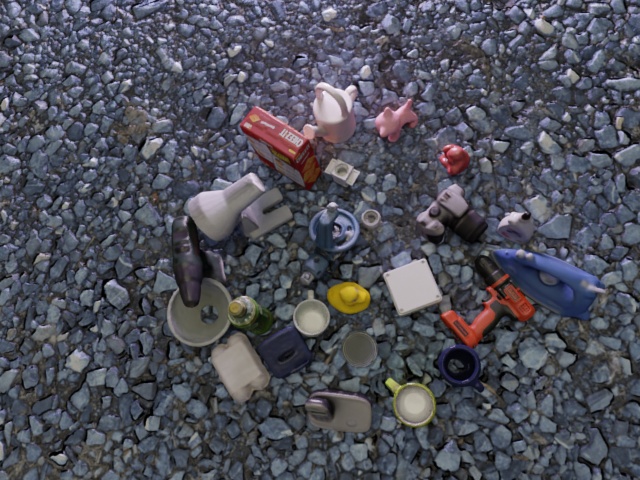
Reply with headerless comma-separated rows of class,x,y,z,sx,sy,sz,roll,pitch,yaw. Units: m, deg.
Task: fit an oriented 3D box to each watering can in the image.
watering can,0.030,-0.321,1.436,0.100,0.194,0.173,17,78,12

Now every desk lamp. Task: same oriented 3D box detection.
desk lamp,-0.192,-0.078,1.389,0.203,0.214,0.118,-30,73,-1

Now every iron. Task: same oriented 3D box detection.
iron,0.513,0.075,1.292,0.258,0.141,0.119,29,81,14

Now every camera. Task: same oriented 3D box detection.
camera,0.322,-0.047,1.372,0.136,0.101,0.143,43,84,16

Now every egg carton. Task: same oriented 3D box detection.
egg carton,-0.190,0.304,1.362,0.107,0.069,0.150,-35,73,-2

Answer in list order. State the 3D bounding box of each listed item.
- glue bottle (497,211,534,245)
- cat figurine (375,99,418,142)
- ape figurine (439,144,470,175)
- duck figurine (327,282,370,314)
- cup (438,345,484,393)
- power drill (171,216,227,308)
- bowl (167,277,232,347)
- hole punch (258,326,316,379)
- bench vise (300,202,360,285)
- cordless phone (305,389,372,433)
glue bottle,0.458,-0.036,1.313,0.078,0.173,0.037,24,79,13
cat figurine,0.188,-0.306,1.450,0.128,0.118,0.067,-41,74,-4
ape figurine,0.334,-0.204,1.417,0.076,0.092,0.078,7,76,10
duck figurine,0.066,0.133,1.365,0.104,0.086,0.077,8,76,10
cup,0.319,0.294,1.284,0.092,0.095,0.117,-42,74,-4
power drill,-0.292,0.065,1.367,0.075,0.208,0.229,-16,73,3
bowl,-0.283,0.180,1.405,0.167,0.075,0.167,-2,75,7
hole punch,-0.077,0.265,1.346,0.108,0.091,0.101,-32,73,-2
bench vise,0.024,0.007,1.335,0.121,0.220,0.207,10,77,10
cordless phone,0.039,0.374,1.252,0.147,0.185,0.094,2,75,8
